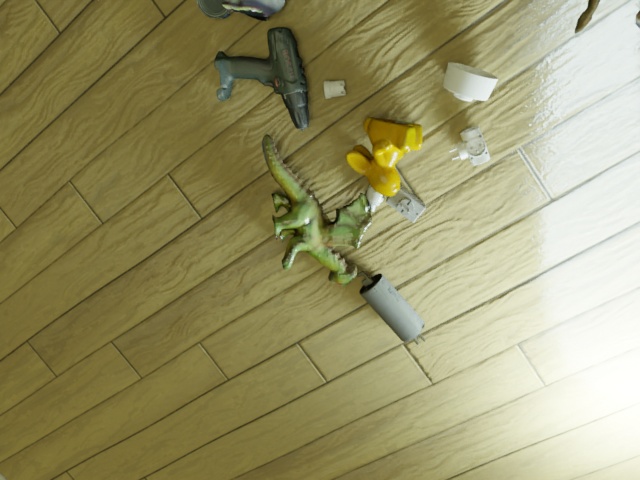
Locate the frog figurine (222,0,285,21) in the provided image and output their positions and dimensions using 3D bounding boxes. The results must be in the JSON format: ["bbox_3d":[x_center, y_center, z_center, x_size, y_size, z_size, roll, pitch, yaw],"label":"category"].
[{"bbox_3d":[-0.135,-0.563,1.097,0.137,0.124,0.158,4,103,-25],"label":"frog figurine"}]

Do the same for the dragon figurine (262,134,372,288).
[{"bbox_3d":[0.004,-0.062,1.240,0.242,0.124,0.404,-6,109,6],"label":"dragon figurine"}]

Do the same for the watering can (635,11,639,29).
[{"bbox_3d":[0.753,-0.420,0.951,0.347,0.106,0.220,38,122,-2],"label":"watering can"}]
